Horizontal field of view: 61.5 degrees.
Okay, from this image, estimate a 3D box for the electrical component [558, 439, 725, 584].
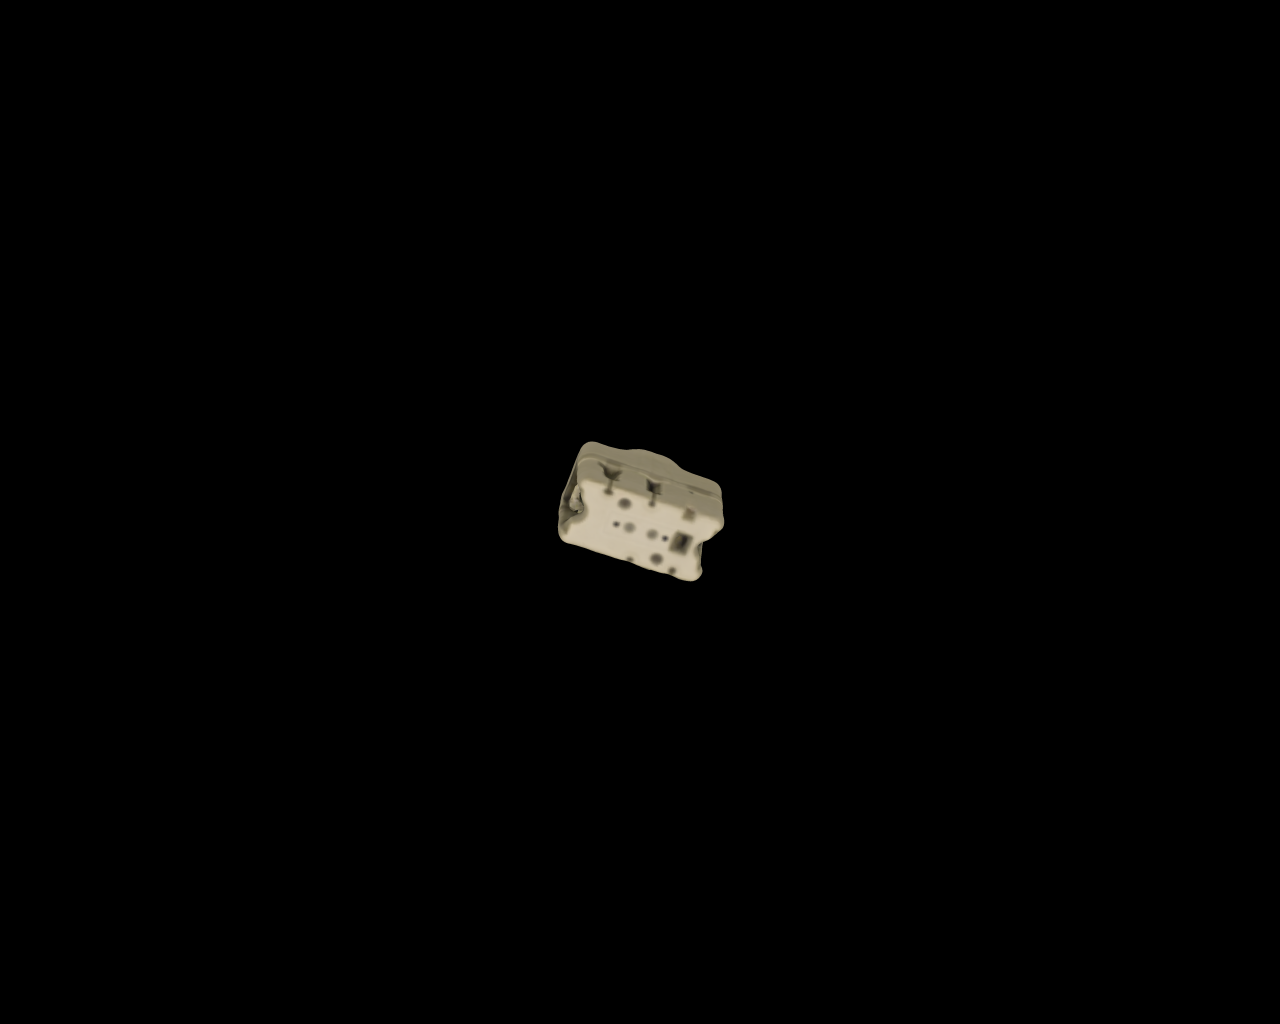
[{"bbox_3d":[0.001,-0.003,0.650,0.089,0.050,0.056,18,29,-10],"label":"electrical component"}]
